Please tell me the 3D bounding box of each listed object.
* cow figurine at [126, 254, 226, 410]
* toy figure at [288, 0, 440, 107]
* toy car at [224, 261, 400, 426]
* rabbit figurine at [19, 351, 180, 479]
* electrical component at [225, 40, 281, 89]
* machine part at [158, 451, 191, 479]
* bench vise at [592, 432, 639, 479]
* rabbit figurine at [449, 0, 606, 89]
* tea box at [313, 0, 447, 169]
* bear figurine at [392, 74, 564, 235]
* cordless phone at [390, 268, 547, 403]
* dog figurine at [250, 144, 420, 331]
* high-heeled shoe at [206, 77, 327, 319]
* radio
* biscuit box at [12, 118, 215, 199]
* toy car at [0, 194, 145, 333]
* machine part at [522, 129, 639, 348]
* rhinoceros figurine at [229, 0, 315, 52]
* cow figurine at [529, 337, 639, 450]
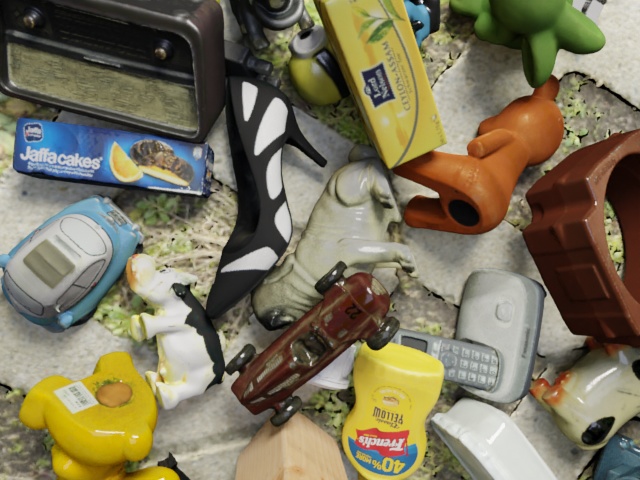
[{"bbox_3d":[-0.156,0.091,0.597,0.098,0.068,0.167,-14,96,-31],"label":"cow figurine"},{"bbox_3d":[0.049,-0.216,0.602,0.180,0.082,0.089,-24,94,-6],"label":"toy figure"},{"bbox_3d":[-0.014,0.109,0.536,0.202,0.053,0.089,-42,90,16],"label":"toy car"},{"bbox_3d":[-0.229,0.231,0.579,0.162,0.122,0.173,32,113,16],"label":"rabbit figurine"},{"bbox_3d":[-0.091,-0.195,0.598,0.094,0.063,0.021,21,83,12],"label":"electrical component"},{"bbox_3d":[-0.151,0.315,0.625,0.084,0.039,0.138,-31,96,2],"label":"machine part"},{"bbox_3d":[0.411,0.296,0.565,0.223,0.241,0.129,33,80,-46],"label":"bench vise"},{"bbox_3d":[0.209,-0.239,0.556,0.121,0.170,0.159,-31,96,26],"label":"rabbit figurine"},{"bbox_3d":[0.059,-0.168,0.528,0.068,0.098,0.169,-24,121,4],"label":"tea box"},{"bbox_3d":[0.189,-0.100,0.611,0.132,0.120,0.196,18,58,35],"label":"bear figurine"},{"bbox_3d":[0.156,0.099,0.628,0.184,0.088,0.146,9,92,13],"label":"cordless phone"},{"bbox_3d":[-0.002,-0.001,0.600,0.191,0.121,0.172,-17,67,11],"label":"dog figurine"},{"bbox_3d":[-0.094,-0.049,0.576,0.145,0.086,0.248,35,80,-20],"label":"high-heeled shoe"},{"bbox_3d":[-0.213,-0.193,0.545,0.230,0.073,0.131,13,133,0],"label":"radio"},{"bbox_3d":[-0.223,-0.088,0.592,0.203,0.063,0.059,6,90,-5],"label":"biscuit box"},{"bbox_3d":[-0.271,0.028,0.573,0.161,0.103,0.109,-43,95,0],"label":"toy car"},{"bbox_3d":[0.327,-0.002,0.592,0.201,0.087,0.201,-34,99,-29],"label":"machine part"},{"bbox_3d":[-0.055,-0.258,0.542,0.073,0.190,0.112,-22,119,-5],"label":"rhinoceros figurine"},{"bbox_3d":[0.366,0.171,0.639,0.195,0.085,0.127,-36,88,-5],"label":"cow figurine"}]
